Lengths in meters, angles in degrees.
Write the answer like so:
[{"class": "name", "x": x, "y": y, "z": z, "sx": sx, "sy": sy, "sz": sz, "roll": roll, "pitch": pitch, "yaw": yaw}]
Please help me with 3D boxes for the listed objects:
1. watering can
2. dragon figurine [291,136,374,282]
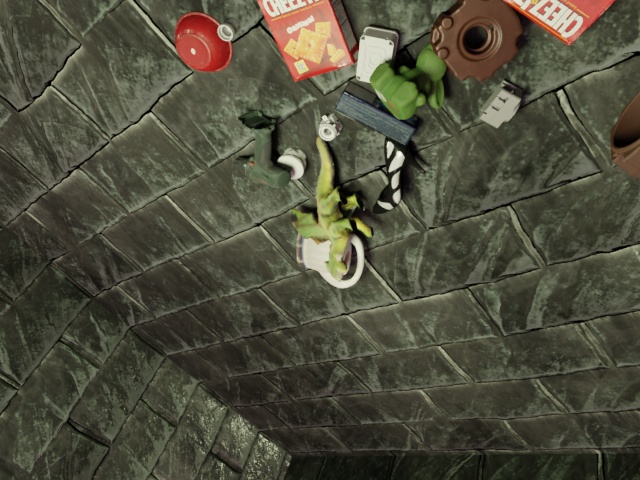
[{"class": "watering can", "x": 0.033, "y": -0.002, "z": 1.612, "sx": 0.225, "sy": 0.340, "sz": 0.106, "roll": 10, "pitch": 31, "yaw": 20}, {"class": "dragon figurine", "x": 0.005, "y": -0.075, "z": 1.492, "sx": 0.240, "sy": 0.409, "sz": 0.124, "roll": -20, "pitch": 6, "yaw": 36}]
